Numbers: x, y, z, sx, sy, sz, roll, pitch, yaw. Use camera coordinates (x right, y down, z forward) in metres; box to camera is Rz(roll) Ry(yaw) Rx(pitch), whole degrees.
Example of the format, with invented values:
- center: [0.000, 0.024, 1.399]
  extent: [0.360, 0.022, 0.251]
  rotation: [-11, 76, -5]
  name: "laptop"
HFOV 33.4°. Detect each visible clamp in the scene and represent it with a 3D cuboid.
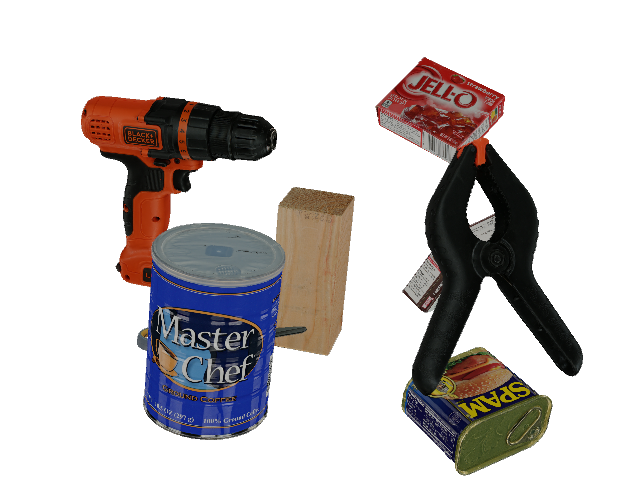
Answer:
- center: [0.102, 0.021, 0.709]
  extent: [0.120, 0.171, 0.039]
  rotation: [-14, -4, -22]
  name: "clamp"

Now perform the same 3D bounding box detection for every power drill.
- center: [-0.127, -0.043, 0.997]
  extent: [0.184, 0.188, 0.057]
  rotation: [9, 30, 16]
  name: "power drill"

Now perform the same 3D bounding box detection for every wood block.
- center: [-0.013, 0.041, 1.477]
  extent: [0.090, 0.206, 0.090]
  rotation: [9, 22, 10]
  name: "wood block"

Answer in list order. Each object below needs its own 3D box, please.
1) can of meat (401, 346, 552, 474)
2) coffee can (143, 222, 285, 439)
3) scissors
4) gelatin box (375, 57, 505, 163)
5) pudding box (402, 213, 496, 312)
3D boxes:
- center: [0.133, 0.144, 0.924]
  extent: [0.101, 0.057, 0.084]
  rotation: [-16, 37, -28]
  name: "can of meat"
- center: [-0.085, 0.070, 0.842]
  extent: [0.103, 0.140, 0.103]
  rotation: [6, 24, -3]
  name: "coffee can"
- center: [-0.101, 0.119, 1.186]
  extent: [0.201, 0.016, 0.096]
  rotation: [3, 26, -16]
  name: "scissors"
- center: [0.105, -0.115, 0.940]
  extent: [0.089, 0.073, 0.030]
  rotation: [32, -26, 25]
  name: "gelatin box"
- center: [0.152, 0.023, 1.150]
  extent: [0.113, 0.039, 0.090]
  rotation: [-25, -26, -45]
  name: "pudding box"
